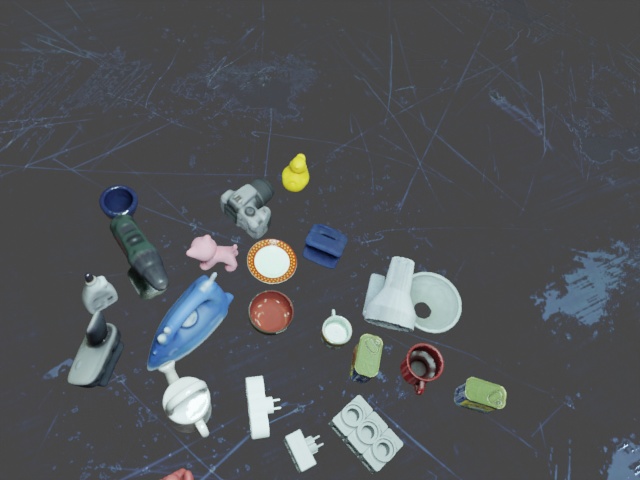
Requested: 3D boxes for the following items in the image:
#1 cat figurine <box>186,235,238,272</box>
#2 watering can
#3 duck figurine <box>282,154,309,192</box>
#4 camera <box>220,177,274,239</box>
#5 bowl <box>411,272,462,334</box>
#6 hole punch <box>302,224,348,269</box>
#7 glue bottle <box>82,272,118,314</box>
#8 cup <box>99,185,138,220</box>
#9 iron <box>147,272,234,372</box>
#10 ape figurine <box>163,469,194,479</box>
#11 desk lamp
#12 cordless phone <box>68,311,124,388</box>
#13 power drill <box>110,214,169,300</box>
[{"bbox_3d":[-0.268,0.027,1.436,0.128,0.117,0.067,0,63,-10],"label":"cat figurine"},{"bbox_3d":[-0.290,0.341,1.224,0.172,0.194,0.101,33,62,8],"label":"watering can"},{"bbox_3d":[-0.065,-0.194,1.608,0.077,0.086,0.104,17,61,-1],"label":"duck figurine"},{"bbox_3d":[-0.175,-0.101,1.530,0.143,0.101,0.137,41,63,11],"label":"camera"},{"bbox_3d":[0.277,0.172,1.488,0.167,0.074,0.167,5,62,-8],"label":"bowl"},{"bbox_3d":[0.014,0.005,1.516,0.108,0.091,0.101,22,61,1],"label":"hole punch"},{"bbox_3d":[-0.514,0.113,1.313,0.078,0.173,0.037,-32,72,-23],"label":"glue bottle"},{"bbox_3d":[-0.502,-0.068,1.454,0.092,0.095,0.117,-16,67,-18],"label":"cup"},{"bbox_3d":[-0.315,0.186,1.331,0.118,0.141,0.259,34,62,8],"label":"iron"},{"bbox_3d":[-0.305,0.511,1.191,0.078,0.092,0.076,5,62,-8],"label":"ape figurine"},{"bbox_3d":[0.171,0.143,1.404,0.118,0.213,0.203,15,61,-2],"label":"desk lamp"},{"bbox_3d":[-0.498,0.237,1.244,0.094,0.185,0.147,13,61,-3],"label":"cordless phone"},{"bbox_3d":[-0.411,0.057,1.341,0.076,0.208,0.229,-30,72,-23],"label":"power drill"}]
